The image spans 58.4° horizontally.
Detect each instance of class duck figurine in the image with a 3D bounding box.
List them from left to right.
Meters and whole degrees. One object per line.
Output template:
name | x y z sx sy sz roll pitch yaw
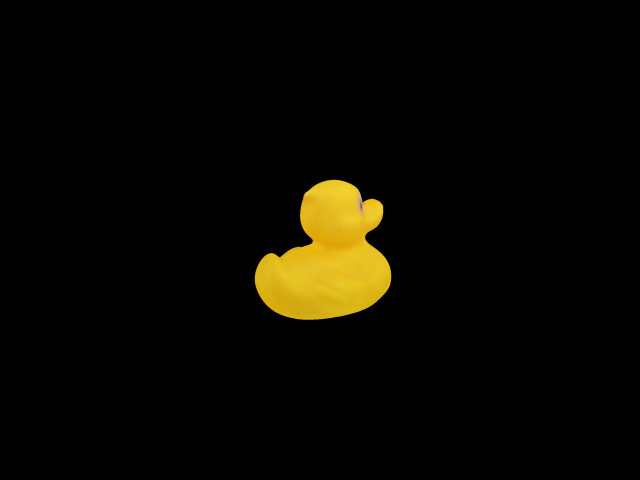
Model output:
duck figurine | 0.004 0.001 0.400 0.105 0.086 0.077 -14 27 -29
